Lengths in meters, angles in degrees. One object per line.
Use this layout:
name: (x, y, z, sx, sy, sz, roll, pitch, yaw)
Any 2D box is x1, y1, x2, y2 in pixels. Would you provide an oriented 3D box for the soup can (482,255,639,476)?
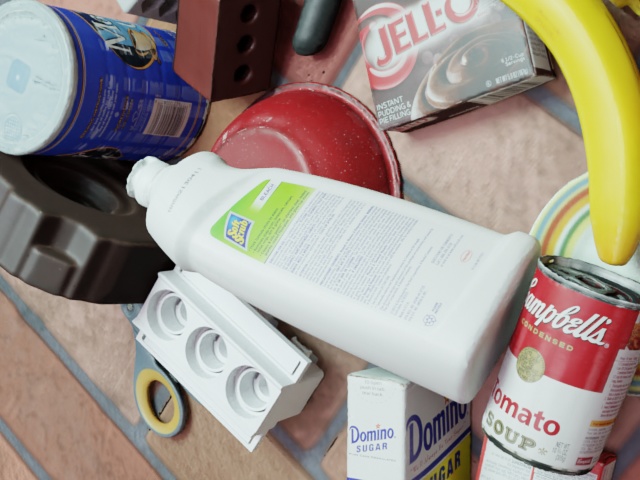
soup can: (0.135, 0.067, 0.581, 0.069, 0.068, 0.102, 26, 107, 31)

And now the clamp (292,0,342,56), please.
clamp: (0.015, -0.205, 0.699, 0.172, 0.039, 0.120, -31, 81, 37)

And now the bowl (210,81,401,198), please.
bowl: (-0.028, -0.029, 0.722, 0.162, 0.055, 0.162, 1, 91, 34)

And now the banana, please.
banana: (0.141, -0.085, 0.587, 0.070, 0.037, 0.198, -32, 81, 31)

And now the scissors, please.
scissors: (-0.147, 0.072, 0.827, 0.202, 0.016, 0.096, 38, 111, 27)

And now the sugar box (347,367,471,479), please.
sugar box: (0.056, 0.164, 0.647, 0.048, 0.093, 0.176, 4, 94, 33)

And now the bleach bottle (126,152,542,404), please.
bleach bottle: (-0.004, 0.001, 0.635, 0.251, 0.068, 0.102, 24, 62, 23)

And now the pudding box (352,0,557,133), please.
pudding box: (0.080, -0.124, 0.656, 0.114, 0.039, 0.090, -16, 82, 33)

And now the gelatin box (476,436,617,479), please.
gelatin box: (0.129, 0.159, 0.636, 0.073, 0.030, 0.089, 15, 100, 31)

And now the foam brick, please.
foam brick: (-0.064, -0.143, 0.727, 0.051, 0.052, 0.078, 41, 136, 38)

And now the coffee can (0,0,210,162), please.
coffee can: (-0.161, -0.108, 0.757, 0.103, 0.140, 0.103, 1, 92, 34)
